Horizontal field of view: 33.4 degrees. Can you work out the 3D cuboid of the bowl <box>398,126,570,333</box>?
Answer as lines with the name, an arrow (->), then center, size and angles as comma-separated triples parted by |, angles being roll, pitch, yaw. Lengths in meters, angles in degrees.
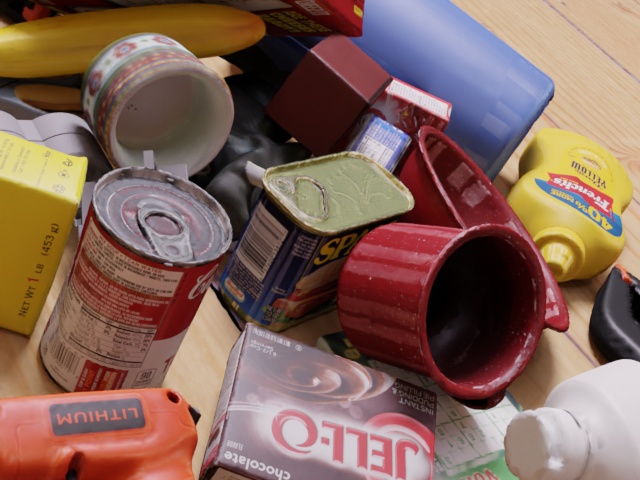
bowl -> 0.095, 0.005, 0.699 | 0.162, 0.055, 0.162 | 44, 21, -23

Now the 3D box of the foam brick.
foam brick -> 0.006, -0.095, 0.696 | 0.051, 0.053, 0.078 | 41, 25, -2

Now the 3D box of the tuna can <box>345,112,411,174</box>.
tuna can -> 0.026, -0.041, 0.715 | 0.034, 0.086, 0.086 | 31, 33, 1

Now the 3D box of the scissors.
scissors -> -0.229, -0.105, 0.681 | 0.201, 0.016, 0.096 | 9, 36, -27

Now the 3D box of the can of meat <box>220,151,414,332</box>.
can of meat -> -0.004, 0.001, 0.636 | 0.057, 0.084, 0.101 | 45, 36, 23

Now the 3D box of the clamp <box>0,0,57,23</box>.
clamp -> -0.231, -0.220, 0.816 | 0.120, 0.039, 0.171 | -14, 57, -40

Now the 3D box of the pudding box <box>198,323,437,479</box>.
pudding box -> 0.002, 0.102, 0.534 | 0.113, 0.039, 0.090 | 20, 41, -9

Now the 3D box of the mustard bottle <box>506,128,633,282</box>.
mustard bottle -> 0.193, -0.020, 0.836 | 0.096, 0.058, 0.191 | 34, 33, 0

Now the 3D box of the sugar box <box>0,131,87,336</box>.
sugar box -> -0.209, -0.022, 0.509 | 0.176, 0.093, 0.048 | 17, 34, -15

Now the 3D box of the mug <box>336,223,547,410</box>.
mug -> 0.068, 0.044, 0.591 | 0.093, 0.117, 0.082 | -38, 26, -26

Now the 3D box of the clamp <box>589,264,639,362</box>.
clamp -> 0.235, 0.092, 0.731 | 0.164, 0.036, 0.210 | 7, 36, -27

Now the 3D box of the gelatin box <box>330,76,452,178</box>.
gelatin box -> 0.042, -0.072, 0.767 | 0.073, 0.089, 0.030 | 25, 35, -5

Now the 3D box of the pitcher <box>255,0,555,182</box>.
pitcher -> 0.057, -0.142, 0.847 | 0.243, 0.149, 0.145 | 36, -10, 6

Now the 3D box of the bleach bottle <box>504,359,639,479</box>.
bleach bottle -> 0.191, 0.105, 0.466 | 0.250, 0.068, 0.102 | 10, 41, -28

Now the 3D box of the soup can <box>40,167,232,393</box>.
soup can -> -0.092, 0.025, 0.521 | 0.068, 0.102, 0.068 | 19, 34, -14

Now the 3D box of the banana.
banana -> -0.132, -0.123, 0.671 | 0.198, 0.037, 0.069 | -8, 26, -1

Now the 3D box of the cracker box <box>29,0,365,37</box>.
cracker box -> -0.093, -0.186, 0.707 | 0.214, 0.072, 0.164 | 4, -1, 19

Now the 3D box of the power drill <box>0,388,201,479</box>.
power drill -> -0.083, 0.146, 0.406 | 0.184, 0.057, 0.188 | 3, 43, -39
